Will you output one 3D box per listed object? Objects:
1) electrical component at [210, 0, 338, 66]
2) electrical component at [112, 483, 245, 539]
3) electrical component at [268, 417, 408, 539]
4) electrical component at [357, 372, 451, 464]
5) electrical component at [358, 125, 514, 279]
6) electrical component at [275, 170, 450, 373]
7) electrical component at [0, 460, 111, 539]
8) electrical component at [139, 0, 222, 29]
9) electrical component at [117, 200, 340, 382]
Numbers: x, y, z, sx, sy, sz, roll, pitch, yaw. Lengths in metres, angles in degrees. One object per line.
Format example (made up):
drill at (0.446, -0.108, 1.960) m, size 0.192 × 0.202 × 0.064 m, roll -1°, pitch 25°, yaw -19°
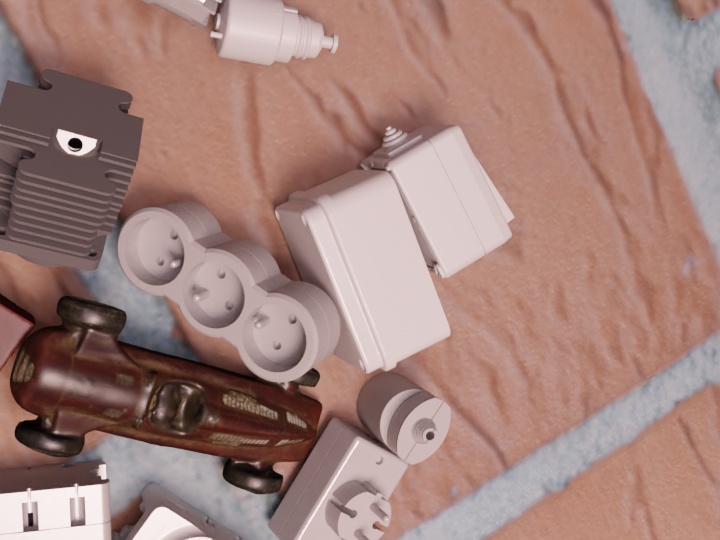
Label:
electrical component at (-0.052, -0.143, 0.648) m, size 0.078 × 0.040 × 0.040 m, roll 7°, pitch 95°, yaw -18°
electrical component at (-0.105, 0.181, 0.664) m, size 0.089 × 0.056 × 0.050 m, roll 38°, pitch 85°, yaw -18°
electrical component at (-0.005, 0.149, 0.676) m, size 0.047 × 0.076 × 0.083 m, roll 33°, pitch 87°, yaw -31°
electrical component at (0.030, 0.094, 0.681) m, size 0.043 × 0.081 × 0.043 m, roll -2°, pitch 97°, yaw -17°
electrical component at (0.047, -0.052, 0.678) m, size 0.061 × 0.062 × 0.096 m, roll -31°, pitch 105°, yaw -11°
electrical component at (0.000, 0.000, 0.662) m, size 0.057 × 0.078 × 0.113 m, roll -25°, pitch 103°, yaw -16°
electrical component at (-0.194, 0.150, 0.635) m, size 0.089 × 0.050 × 0.055 m, roll -2°, pitch 97°, yaw -17°
electrical component at (-0.105, -0.168, 0.629) m, size 0.046 × 0.040 × 0.040 m, roll 26°, pitch 89°, yaw -23°
electrical component at (-0.071, 0.008, 0.643) m, size 0.138 × 0.074 × 0.052 m, roll 35°, pitch 109°, yaw 10°
